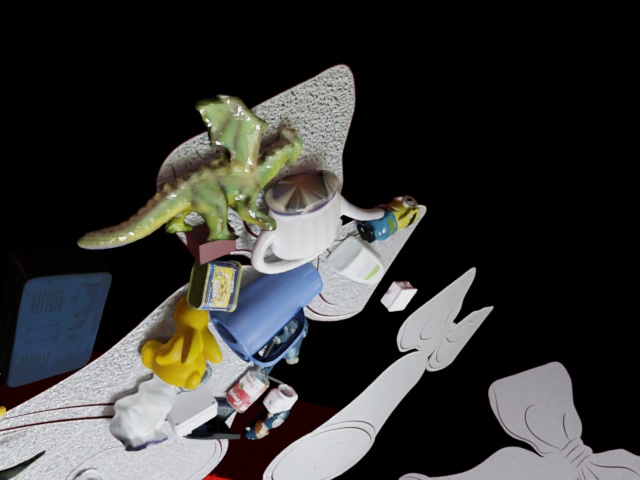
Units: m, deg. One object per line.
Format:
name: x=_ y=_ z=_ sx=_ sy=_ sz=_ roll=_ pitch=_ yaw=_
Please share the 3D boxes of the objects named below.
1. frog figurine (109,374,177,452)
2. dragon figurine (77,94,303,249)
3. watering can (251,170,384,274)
frog figurine: x=-0.382 y=0.361 z=1.124 sx=0.136 sy=0.122 sz=0.161 roll=16 pitch=77 yaw=-45
dragon figurine: x=-0.178 y=-0.118 z=0.840 sx=0.413 sy=0.123 sz=0.239 roll=-12 pitch=117 yaw=-44
watering can: x=0.003 y=-0.054 z=1.077 sx=0.351 sy=0.105 sz=0.219 roll=-28 pitch=142 yaw=-25
